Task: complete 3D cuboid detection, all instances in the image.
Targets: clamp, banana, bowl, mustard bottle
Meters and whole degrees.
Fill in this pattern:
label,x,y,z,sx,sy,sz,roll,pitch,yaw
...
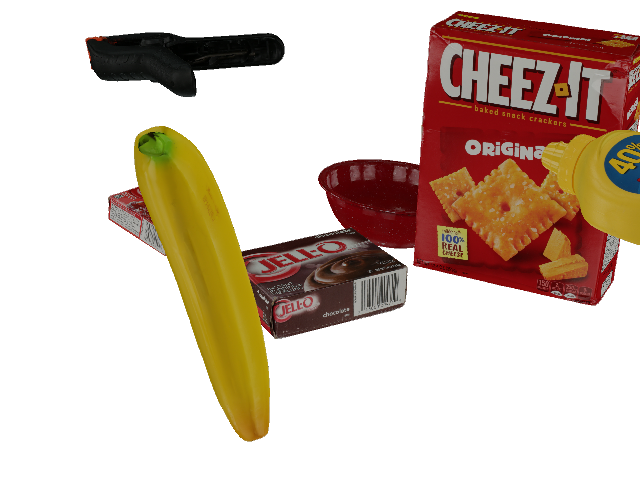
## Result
label,x,y,z,sx,sy,sz,roll,pitch,yaw
clamp,-0.116,-0.149,0.859,0.172,0.039,0.120,19,27,41
banana,-0.062,0.015,0.551,0.037,0.198,0.069,-9,35,11
bowl,0.076,-0.034,1.117,0.162,0.055,0.162,5,22,-2
mustard bottle,0.224,-0.028,0.673,0.096,0.058,0.192,-32,39,-34

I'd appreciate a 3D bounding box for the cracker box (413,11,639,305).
label,x,y,z,sx,sy,sz,roll,pitch,yaw
cracker box,0.167,-0.066,0.874,0.164,0.214,0.072,14,28,24

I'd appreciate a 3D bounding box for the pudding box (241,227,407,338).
label,x,y,z,sx,sy,sz,roll,pitch,yaw
pudding box,-0.004,0.030,0.809,0.113,0.039,0.090,-10,25,-24

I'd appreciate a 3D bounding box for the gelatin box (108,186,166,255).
label,x,y,z,sx,sy,sz,roll,pitch,yaw
gelatin box,-0.155,-0.025,1.056,0.089,0.030,0.073,30,35,31
